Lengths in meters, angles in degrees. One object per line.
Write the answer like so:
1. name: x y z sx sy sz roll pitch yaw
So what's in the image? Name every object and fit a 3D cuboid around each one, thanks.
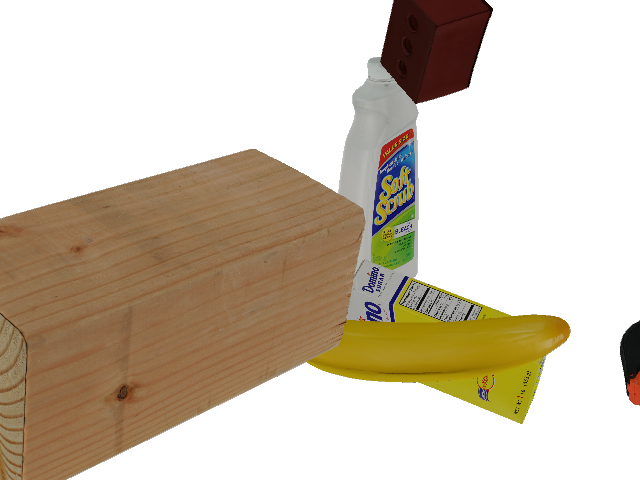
1. clamp: 0.317 0.078 0.960 0.171 0.039 0.120 -33 37 -25
2. sugar box: 0.106 0.089 0.932 0.176 0.093 0.048 18 48 15
3. banana: 0.064 0.065 0.691 0.198 0.037 0.069 1 27 6
4. foam brick: 0.083 -0.149 0.784 0.051 0.053 0.078 -22 -33 -24
5. wood block: -0.082 0.030 0.526 0.090 0.091 0.205 31 34 33
6. bleach bottle: 0.060 -0.071 1.154 0.102 0.251 0.068 -19 29 -35
